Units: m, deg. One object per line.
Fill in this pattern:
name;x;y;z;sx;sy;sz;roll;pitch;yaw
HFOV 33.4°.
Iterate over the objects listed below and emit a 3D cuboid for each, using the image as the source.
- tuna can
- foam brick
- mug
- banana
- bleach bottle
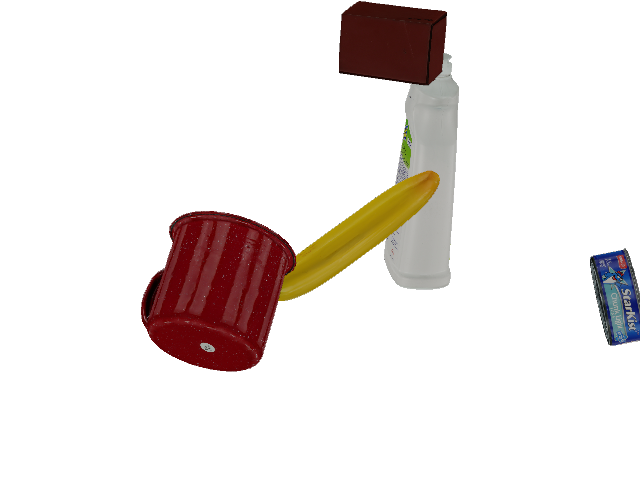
tuna can;0.272;0.052;0.977;0.034;0.086;0.086;-12;-2;11
foam brick;0.059;-0.162;0.874;0.078;0.051;0.053;11;26;17
mug;-0.081;0.039;0.744;0.117;0.081;0.093;-6;-35;34
banana;0.026;0.002;0.970;0.198;0.037;0.069;-36;5;1
bleach bottle;0.117;-0.079;1.173;0.068;0.251;0.102;0;25;-10
